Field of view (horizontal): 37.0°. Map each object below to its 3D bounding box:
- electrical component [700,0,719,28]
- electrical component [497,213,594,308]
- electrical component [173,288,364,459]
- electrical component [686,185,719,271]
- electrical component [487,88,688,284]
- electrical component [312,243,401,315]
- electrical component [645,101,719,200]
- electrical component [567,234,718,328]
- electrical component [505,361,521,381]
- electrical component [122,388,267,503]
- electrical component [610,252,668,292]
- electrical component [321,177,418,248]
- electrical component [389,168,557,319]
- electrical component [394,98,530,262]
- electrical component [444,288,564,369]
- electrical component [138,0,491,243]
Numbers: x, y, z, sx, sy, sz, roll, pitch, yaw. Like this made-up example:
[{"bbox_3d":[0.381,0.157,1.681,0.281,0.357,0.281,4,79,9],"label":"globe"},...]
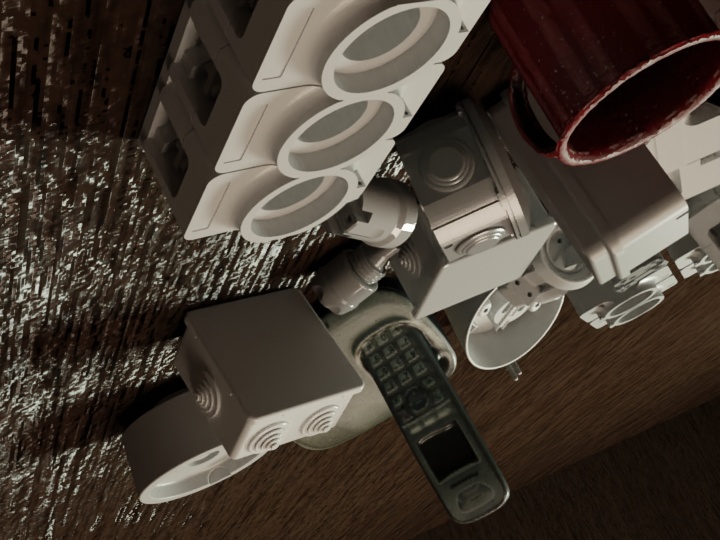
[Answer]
[{"bbox_3d":[0.205,-0.142,0.579,0.055,0.047,0.055,-24,161,-9],"label":"electrical component"},{"bbox_3d":[0.141,-0.011,0.786,0.078,0.058,0.057,-49,-174,-20],"label":"electrical component"},{"bbox_3d":[-0.061,0.065,0.687,0.100,0.099,0.048,-13,144,-38],"label":"electrical component"},{"bbox_3d":[0.311,-0.071,0.815,0.105,0.060,0.186,-38,179,29],"label":"electrical component"},{"bbox_3d":[0.127,-0.055,0.600,0.057,0.113,0.078,-34,161,8],"label":"electrical component"},{"bbox_3d":[0.000,0.000,0.694,0.061,0.035,0.035,-38,159,21],"label":"electrical component"},{"bbox_3d":[0.185,-0.075,0.687,0.089,0.050,0.055,-23,120,-12],"label":"electrical component"},{"bbox_3d":[0.284,-0.015,1.001,0.186,0.060,0.105,-32,161,14],"label":"electrical component"},{"bbox_3d":[0.123,0.063,0.961,0.047,0.076,0.065,-24,161,-10],"label":"electrical component"},{"bbox_3d":[-0.125,0.122,0.804,0.108,0.060,0.108,-24,161,-9],"label":"electrical component"},{"bbox_3d":[0.219,-0.020,0.896,0.081,0.063,0.042,-36,160,22],"label":"electrical component"},{"bbox_3d":[0.003,-0.034,0.603,0.040,0.040,0.046,-39,152,30],"label":"electrical component"},{"bbox_3d":[0.072,-0.018,0.722,0.100,0.048,0.099,-21,160,-19],"label":"electrical component"},{"bbox_3d":[0.056,-0.047,0.578,0.051,0.080,0.080,-24,162,6],"label":"electrical component"},{"bbox_3d":[0.114,0.023,0.853,0.099,0.064,0.099,-23,148,-15],"label":"electrical component"},{"bbox_3d":[-0.020,-0.077,0.421,0.089,0.061,0.150,-16,158,-31],"label":"electrical component"}]
